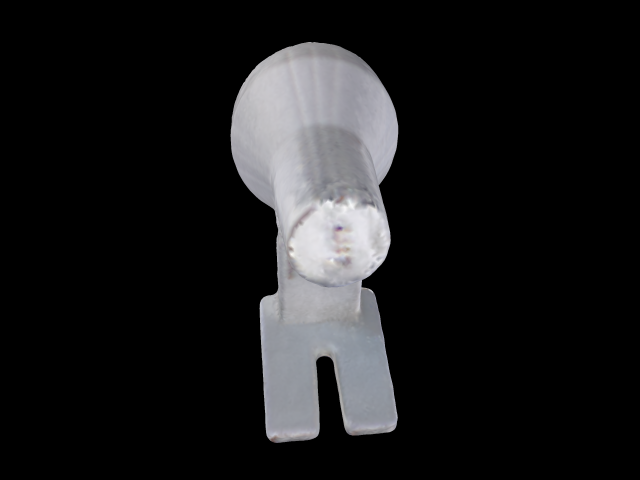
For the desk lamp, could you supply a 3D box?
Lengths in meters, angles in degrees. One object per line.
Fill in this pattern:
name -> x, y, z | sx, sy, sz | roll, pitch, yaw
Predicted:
desk lamp -> 0.004, 0.001, 0.400 | 0.118, 0.214, 0.203 | -5, 50, -4
